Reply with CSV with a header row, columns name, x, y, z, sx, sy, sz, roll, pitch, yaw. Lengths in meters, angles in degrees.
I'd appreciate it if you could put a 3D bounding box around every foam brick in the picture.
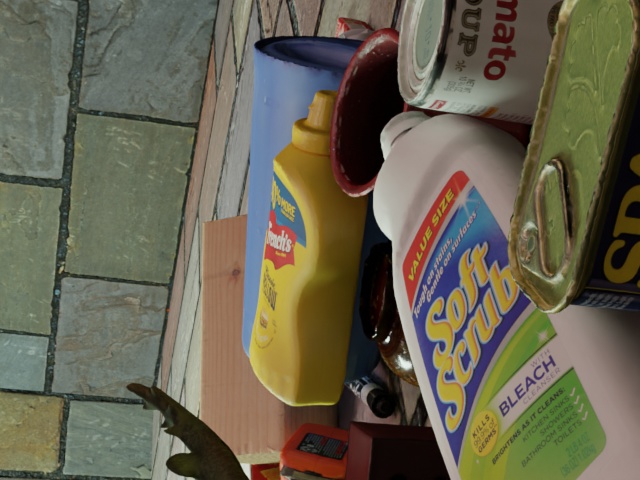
name,x,y,z,sx,sy,sz,roll,pitch,yaw
foam brick,0.056,0.128,0.566,0.051,0.078,0.053,179,96,-78

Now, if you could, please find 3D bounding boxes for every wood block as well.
name,x,y,z,sx,sy,sz,roll,pitch,yaw
wood block,-0.044,0.087,0.930,0.090,0.091,0.206,25,-120,-56

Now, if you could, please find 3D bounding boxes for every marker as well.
name,x,y,z,sx,sy,sz,roll,pitch,yaw
marker,0.035,0.114,0.816,0.121,0.020,0.020,-156,73,-78

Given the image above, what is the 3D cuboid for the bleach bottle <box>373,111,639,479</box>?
name,x,y,z,sx,sy,sz,roll,pitch,yaw
bleach bottle,0.071,0.033,0.424,0.103,0.068,0.251,-57,33,27

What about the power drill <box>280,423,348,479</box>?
name,x,y,z,sx,sy,sz,roll,pitch,yaw
power drill,-0.010,0.242,0.823,0.184,0.057,0.188,-26,-54,-83

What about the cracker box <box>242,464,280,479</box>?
name,x,y,z,sx,sy,sz,roll,pitch,yaw
cracker box,-0.054,0.250,1.048,0.214,0.072,0.164,-102,23,-61

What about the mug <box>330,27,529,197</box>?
name,x,y,z,sx,sy,sz,roll,pitch,yaw
mug,0.064,-0.075,0.593,0.093,0.081,0.117,-149,70,-65

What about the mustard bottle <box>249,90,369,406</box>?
name,x,y,z,sx,sy,sz,roll,pitch,yaw
mustard bottle,-0.005,0.001,0.669,0.096,0.058,0.192,-124,38,-62

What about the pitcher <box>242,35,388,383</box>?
name,x,y,z,sx,sy,sz,roll,pitch,yaw
pitcher,0.002,-0.026,0.786,0.149,0.145,0.243,-51,-29,-66

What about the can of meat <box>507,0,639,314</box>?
name,x,y,z,sx,sy,sz,roll,pitch,yaw
can of meat,0.115,-0.025,0.339,0.057,0.084,0.102,-117,35,-69

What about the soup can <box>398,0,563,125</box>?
name,x,y,z,sx,sy,sz,roll,pitch,yaw
soup can,0.090,-0.082,0.448,0.068,0.102,0.068,-174,90,-79

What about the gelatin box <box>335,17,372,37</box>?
name,x,y,z,sx,sy,sz,roll,pitch,yaw
gelatin box,0.027,-0.151,0.975,0.073,0.030,0.089,-109,28,-65
